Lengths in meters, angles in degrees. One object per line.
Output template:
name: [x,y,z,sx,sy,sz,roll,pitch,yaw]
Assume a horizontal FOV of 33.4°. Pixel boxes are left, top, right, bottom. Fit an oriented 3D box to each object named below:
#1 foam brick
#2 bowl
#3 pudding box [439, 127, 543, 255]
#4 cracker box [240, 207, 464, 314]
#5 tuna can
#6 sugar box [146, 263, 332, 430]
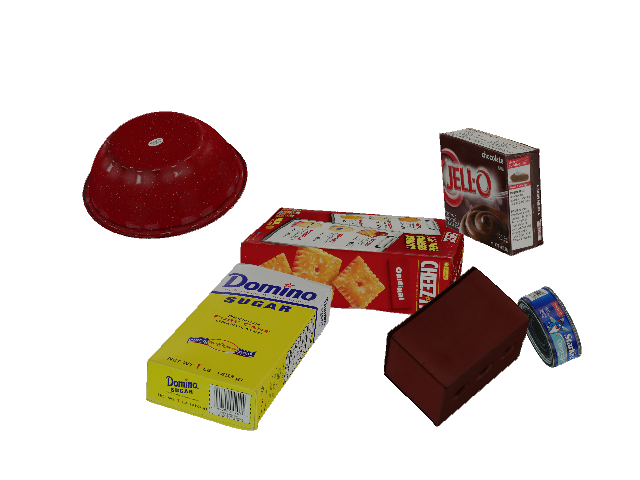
foam brick: [0.085,0.066,0.669,0.078,0.051,0.053,-36,-29,-23]
bowl: [-0.153,-0.075,1.021,0.162,0.055,0.162,-3,43,3]
pudding box: [0.149,-0.045,0.937,0.039,0.090,0.114,-15,20,-22]
cracker box: [0.039,0.021,1.127,0.214,0.072,0.164,5,15,11]
tuna can: [0.252,0.096,1.180,0.033,0.086,0.086,-24,2,-5]
sugar box: [-0.062,0.081,0.876,0.093,0.048,0.176,14,31,14]
